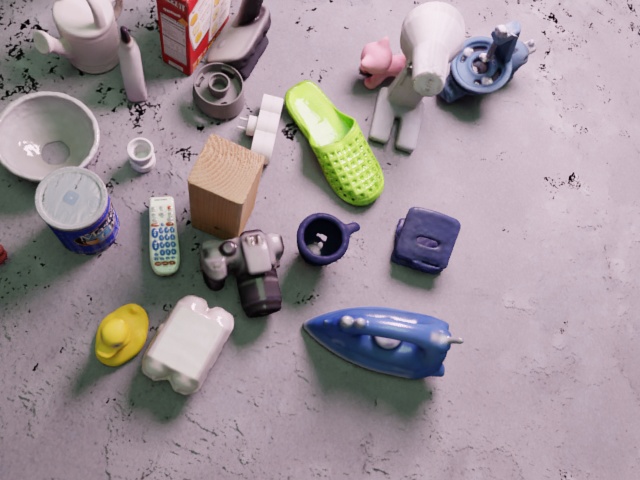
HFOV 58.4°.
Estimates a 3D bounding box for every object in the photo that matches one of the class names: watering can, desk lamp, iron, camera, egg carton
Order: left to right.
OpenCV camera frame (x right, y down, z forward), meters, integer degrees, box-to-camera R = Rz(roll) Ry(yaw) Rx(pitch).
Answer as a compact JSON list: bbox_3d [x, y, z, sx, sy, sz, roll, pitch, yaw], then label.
[{"bbox_3d":[-0.411,-0.378,0.991,0.101,0.194,0.173,20,70,-5],"label":"watering can"},{"bbox_3d":[-0.214,0.168,0.928,0.107,0.069,0.150,27,70,-2],"label":"egg carton"},{"bbox_3d":[-0.123,0.060,0.965,0.143,0.100,0.137,-10,75,-14],"label":"camera"},{"bbox_3d":[0.106,0.158,0.960,0.258,0.141,0.119,12,71,-8],"label":"iron"},{"bbox_3d":[0.187,-0.307,1.084,0.118,0.213,0.203,15,70,-6],"label":"desk lamp"}]

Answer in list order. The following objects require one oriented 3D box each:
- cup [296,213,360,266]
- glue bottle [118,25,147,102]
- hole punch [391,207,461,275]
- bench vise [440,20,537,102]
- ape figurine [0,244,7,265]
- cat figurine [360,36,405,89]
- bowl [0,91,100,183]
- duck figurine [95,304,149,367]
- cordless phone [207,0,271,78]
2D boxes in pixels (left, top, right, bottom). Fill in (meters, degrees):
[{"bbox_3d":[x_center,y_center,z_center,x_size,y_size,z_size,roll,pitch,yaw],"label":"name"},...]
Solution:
[{"bbox_3d":[0.009,0.004,1.013,0.118,0.095,0.091,-21,78,-17],"label":"cup"},{"bbox_3d":[-0.331,-0.316,1.000,0.037,0.173,0.078,-9,75,-14],"label":"glue bottle"},{"bbox_3d":[0.195,0.003,1.054,0.109,0.091,0.101,16,70,-6],"label":"hole punch"},{"bbox_3d":[0.349,-0.378,1.137,0.121,0.219,0.208,45,70,5],"label":"bench vise"},{"bbox_3d":[-0.536,0.025,0.893,0.078,0.092,0.076,-22,78,-17],"label":"ape figurine"},{"bbox_3d":[0.130,-0.357,1.139,0.128,0.117,0.067,-9,75,-14],"label":"cat figurine"},{"bbox_3d":[-0.458,-0.164,0.978,0.167,0.074,0.167,3,72,-11],"label":"bowl"},{"bbox_3d":[-0.317,0.146,0.905,0.077,0.086,0.105,29,69,-1],"label":"duck figurine"},{"bbox_3d":[-0.145,-0.405,1.060,0.094,0.185,0.148,22,70,-4],"label":"cordless phone"}]
